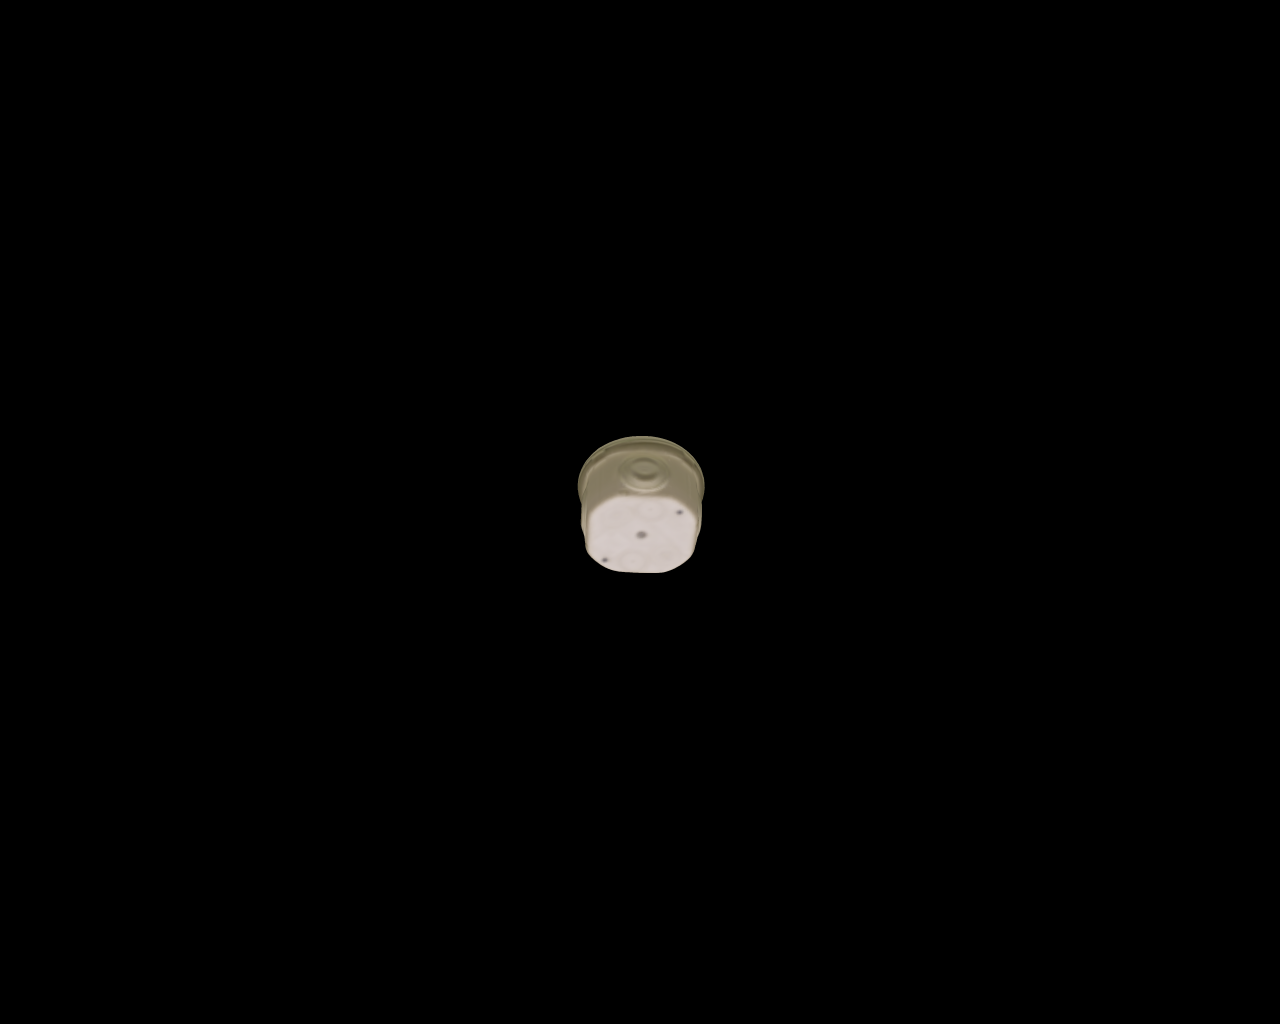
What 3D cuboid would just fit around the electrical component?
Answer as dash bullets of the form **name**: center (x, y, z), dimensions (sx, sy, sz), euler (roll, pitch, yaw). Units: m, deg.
- **electrical component**: center (0.001, -0.003, 0.650), dimensions (0.080, 0.080, 0.051), euler (0, 43, 0)
